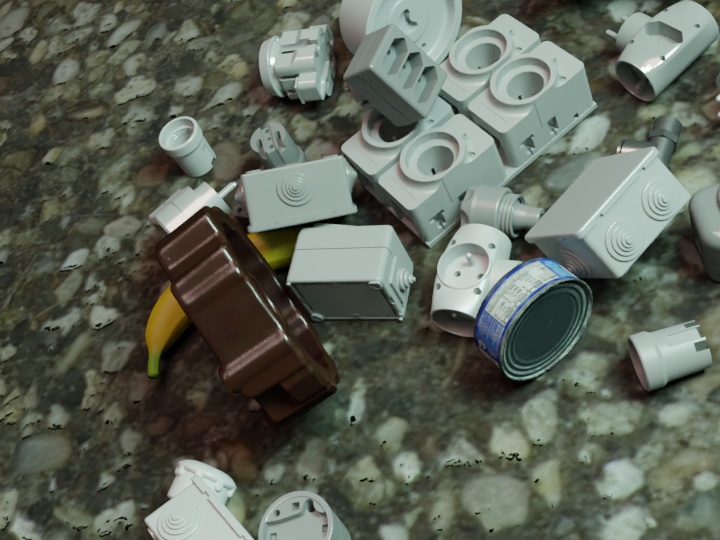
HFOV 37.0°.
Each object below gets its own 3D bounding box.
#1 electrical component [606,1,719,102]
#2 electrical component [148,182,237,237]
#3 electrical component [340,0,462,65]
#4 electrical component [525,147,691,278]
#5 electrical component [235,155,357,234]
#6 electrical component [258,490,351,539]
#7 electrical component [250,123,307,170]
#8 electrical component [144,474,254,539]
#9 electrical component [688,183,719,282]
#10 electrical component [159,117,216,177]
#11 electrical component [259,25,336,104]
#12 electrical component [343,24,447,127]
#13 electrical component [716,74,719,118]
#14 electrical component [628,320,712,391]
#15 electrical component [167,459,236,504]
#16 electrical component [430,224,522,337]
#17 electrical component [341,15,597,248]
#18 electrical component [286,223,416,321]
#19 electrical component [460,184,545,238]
[{"bbox_3d":[0.240,-0.188,0.890,0.077,0.043,0.079,-43,52,-9],"label":"electrical component"},{"bbox_3d":[-0.134,-0.049,0.915,0.074,0.052,0.138,-42,11,-8],"label":"electrical component"},{"bbox_3d":[0.032,-0.230,0.970,0.108,0.108,0.060,-44,46,-9],"label":"electrical component"},{"bbox_3d":[0.181,-0.039,0.786,0.099,0.048,0.100,-47,11,-11],"label":"electrical component"},{"bbox_3d":[-0.051,-0.064,0.886,0.100,0.099,0.048,-11,96,-2],"label":"electrical component"},{"bbox_3d":[-0.036,0.189,0.751,0.055,0.047,0.055,-11,54,16],"label":"electrical component"},{"bbox_3d":[-0.074,-0.105,0.966,0.040,0.046,0.040,-11,54,16],"label":"electrical component"},{"bbox_3d":[-0.097,0.203,0.736,0.048,0.099,0.100,-36,50,-19],"label":"electrical component"},{"bbox_3d":[0.285,-0.038,0.758,0.095,0.059,0.053,-18,53,11],"label":"electrical component"},{"bbox_3d":[-0.161,-0.115,1.010,0.040,0.046,0.040,-11,54,16],"label":"electrical component"},{"bbox_3d":[-0.059,-0.193,1.014,0.057,0.058,0.078,-3,57,18],"label":"electrical component"},{"bbox_3d":[0.017,-0.153,0.874,0.077,0.066,0.047,-9,49,54],"label":"electrical component"},{"bbox_3d":[0.299,-0.147,0.815,0.079,0.077,0.044,-43,52,-8],"label":"electrical component"},{"bbox_3d":[0.213,0.058,0.739,0.046,0.040,0.040,-18,52,4],"label":"electrical component"},{"bbox_3d":[-0.124,0.175,0.800,0.048,0.048,0.062,14,71,30],"label":"electrical component"},{"bbox_3d":[0.101,0.009,0.815,0.079,0.044,0.077,6,61,27],"label":"electrical component"},{"bbox_3d":[0.089,-0.122,0.899,0.186,0.060,0.105,-40,52,-6],"label":"electrical component"},{"bbox_3d":[0.000,0.000,0.854,0.096,0.061,0.061,-1,58,23],"label":"electrical component"},{"bbox_3d":[0.113,-0.044,0.847,0.062,0.043,0.043,9,62,26],"label":"electrical component"}]
